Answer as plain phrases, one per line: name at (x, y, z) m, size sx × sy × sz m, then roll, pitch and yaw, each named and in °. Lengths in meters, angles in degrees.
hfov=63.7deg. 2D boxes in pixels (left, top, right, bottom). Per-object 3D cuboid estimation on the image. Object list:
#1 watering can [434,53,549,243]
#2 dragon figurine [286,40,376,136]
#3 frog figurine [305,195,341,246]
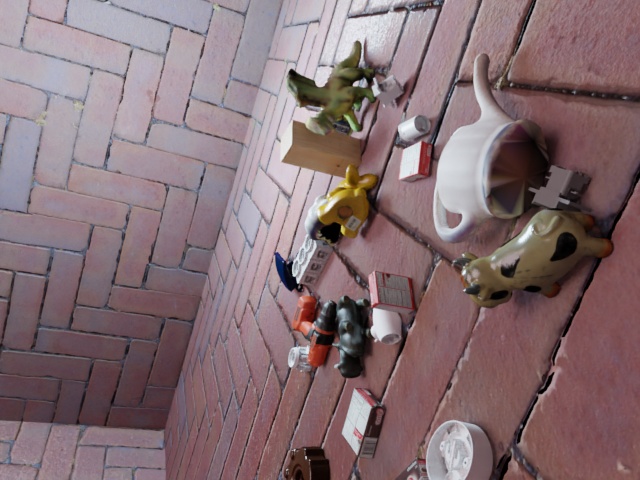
watering can at (0.275, -0.159, 0.852) m, size 0.225 × 0.104 × 0.347 m, roll -162°, pitch 87°, yaw -70°
dragon figurine at (0.024, -0.442, 1.458) m, size 0.119 × 0.242 × 0.419 m, roll 123°, pitch 149°, yaw -53°
frog figurine at (0.004, -0.073, 1.457) m, size 0.163 × 0.123 × 0.134 m, roll -120°, pitch 26°, yaw -44°
